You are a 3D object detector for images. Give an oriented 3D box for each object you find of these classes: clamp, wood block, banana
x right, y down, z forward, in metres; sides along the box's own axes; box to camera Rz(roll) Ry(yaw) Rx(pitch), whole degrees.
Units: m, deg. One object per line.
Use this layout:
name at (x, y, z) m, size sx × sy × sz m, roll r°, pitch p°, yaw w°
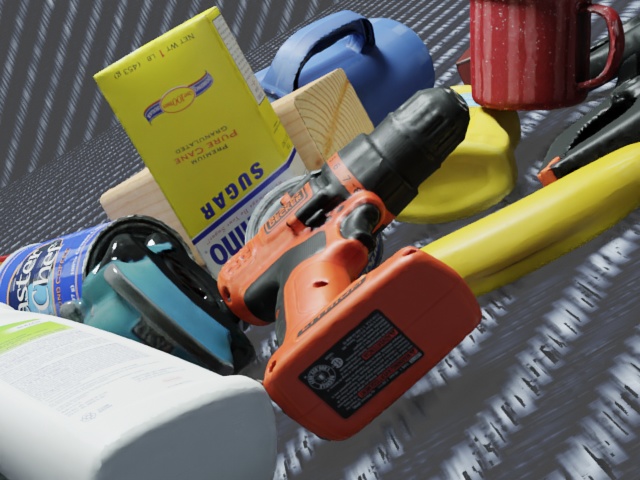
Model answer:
clamp at (0.213, -0.089, 0.666) m, size 0.209 × 0.036 × 0.165 m, roll -40°, pitch 10°, yaw -34°
clamp at (0.248, -0.154, 0.813) m, size 0.171 × 0.039 × 0.120 m, roll -34°, pitch 2°, yaw 3°
wood block at (-0.061, -0.046, 0.846) m, size 0.206 × 0.090 × 0.090 m, roll -23°, pitch 11°, yaw 33°
banana at (0.109, -0.005, 0.592) m, size 0.198 × 0.037 × 0.069 m, roll -26°, pitch 17°, yaw 12°

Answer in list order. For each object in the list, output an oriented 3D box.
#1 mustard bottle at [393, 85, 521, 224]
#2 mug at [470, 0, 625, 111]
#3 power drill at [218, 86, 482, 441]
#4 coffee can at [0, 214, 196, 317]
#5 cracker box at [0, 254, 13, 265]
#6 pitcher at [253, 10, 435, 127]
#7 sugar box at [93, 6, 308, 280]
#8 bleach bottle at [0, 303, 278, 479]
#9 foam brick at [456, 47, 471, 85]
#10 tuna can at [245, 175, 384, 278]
mustard bottle at (0.098, -0.073, 0.784) m, size 0.096 × 0.058 × 0.191 m, roll -13°, pitch 19°, yaw 18°
mug at (0.155, -0.134, 0.733) m, size 0.117 × 0.081 × 0.093 m, roll 11°, pitch 22°, yaw 40°
power drill at (0.024, 0.006, 0.566) m, size 0.184 × 0.057 × 0.187 m, roll -44°, pitch 21°, yaw 11°
coffee can at (-0.174, 0.043, 0.816) m, size 0.141 × 0.103 × 0.102 m, roll -13°, pitch 22°, yaw 45°
cracker box at (-0.357, 0.097, 0.880) m, size 0.214 × 0.072 × 0.163 m, roll -32°, pitch -11°, yaw 32°
pitcher at (0.010, -0.127, 0.976) m, size 0.149 × 0.145 × 0.242 m, roll -17°, pitch 16°, yaw 41°
sugar box at (-0.070, -0.060, 0.741) m, size 0.093 × 0.176 × 0.048 m, roll -26°, pitch 14°, yaw 15°
bleach bottle at (-0.138, 0.076, 0.553) m, size 0.102 × 0.068 × 0.251 m, roll -17°, pitch 23°, yaw -38°
foam brick at (0.168, -0.154, 0.937) m, size 0.078 × 0.051 × 0.053 m, roll -19°, pitch 17°, yaw 30°
tuna can at (-0.005, 0.001, 0.689) m, size 0.086 × 0.033 × 0.086 m, roll -9°, pitch 61°, yaw 17°
